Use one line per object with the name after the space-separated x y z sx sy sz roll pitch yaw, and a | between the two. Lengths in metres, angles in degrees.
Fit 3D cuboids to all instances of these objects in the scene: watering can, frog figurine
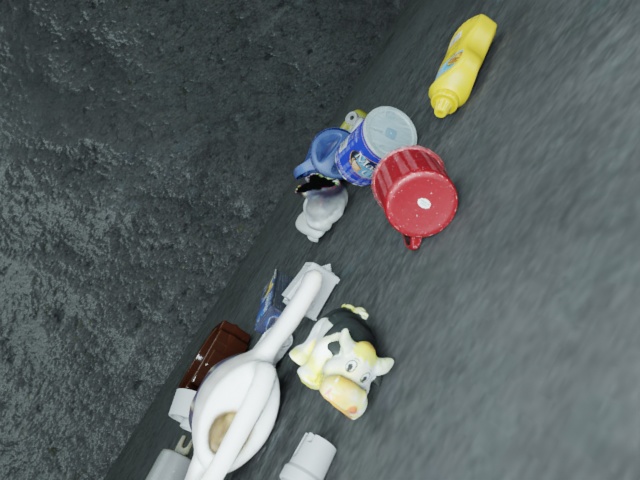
-0.101 0.205 0.747 0.352 0.103 0.222 -61 10 -17 | watering can
0.004 -0.058 1.158 0.140 0.123 0.156 -91 -2 -60 | frog figurine
